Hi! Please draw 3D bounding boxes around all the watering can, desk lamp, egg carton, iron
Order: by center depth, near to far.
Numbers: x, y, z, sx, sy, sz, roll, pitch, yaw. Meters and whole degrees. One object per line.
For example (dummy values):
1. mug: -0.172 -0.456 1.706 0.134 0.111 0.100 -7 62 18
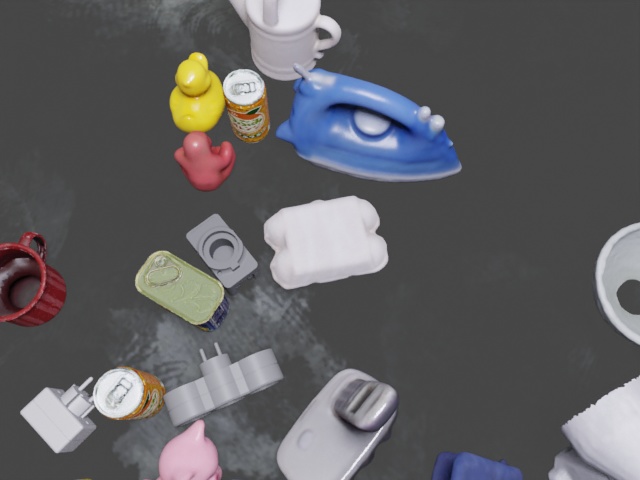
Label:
1. desk lamp: 0.328 0.244 0.589 0.118 0.213 0.203 -25 75 -9
2. egg carton: 0.007 0.003 0.730 0.150 0.069 0.107 -12 73 -6
3. iron: 0.075 -0.156 0.745 0.258 0.141 0.119 16 72 3
4. watering can: -0.057 -0.309 0.761 0.173 0.194 0.101 2 72 -1

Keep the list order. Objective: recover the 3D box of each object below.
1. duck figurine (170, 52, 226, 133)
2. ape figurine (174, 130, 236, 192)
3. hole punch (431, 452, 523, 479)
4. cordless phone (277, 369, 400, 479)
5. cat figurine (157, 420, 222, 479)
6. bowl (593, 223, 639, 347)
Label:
1. duck figurine: -0.171 -0.204 0.780 0.077 0.086 0.104 8 72 1
2. ape figurine: -0.153 -0.110 0.748 0.078 0.092 0.076 10 72 1
3. hole punch: 0.177 0.292 0.632 0.101 0.091 0.109 14 72 3
4. cordless phone: 0.022 0.205 0.605 0.094 0.185 0.148 36 75 9
5. cat figurine: -0.155 0.258 0.617 0.067 0.118 0.128 42 76 11
6. bowl: 0.414 0.065 0.722 0.167 0.075 0.167 1 72 -2
